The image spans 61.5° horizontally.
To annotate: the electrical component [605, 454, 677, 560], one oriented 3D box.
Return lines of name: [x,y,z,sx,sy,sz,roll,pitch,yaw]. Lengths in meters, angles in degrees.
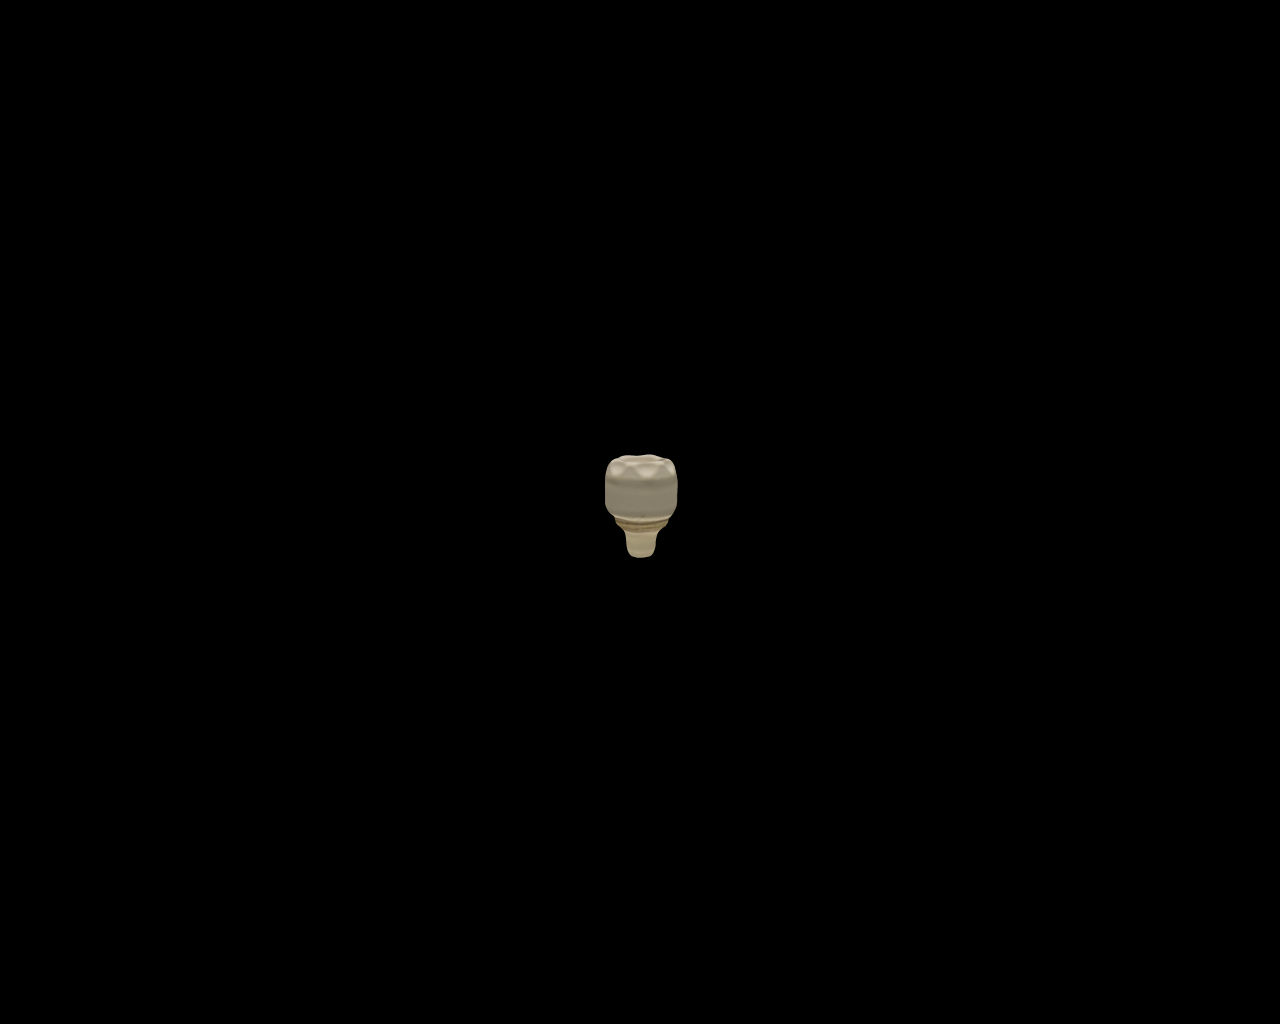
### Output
electrical component: [0.001,-0.003,0.650,0.043,0.062,0.043,0,11,0]
